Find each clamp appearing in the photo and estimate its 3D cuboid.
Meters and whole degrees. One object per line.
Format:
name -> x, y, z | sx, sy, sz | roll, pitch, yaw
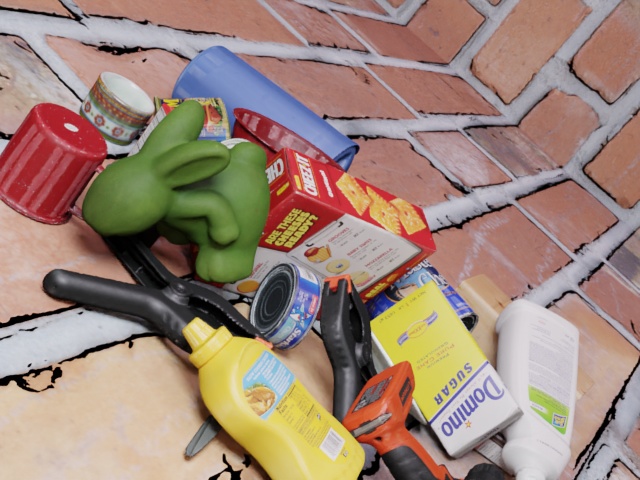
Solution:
clamp -> 0.029, 0.123, 1.054 | 0.120, 0.039, 0.171 | -31, 105, -69
clamp -> -0.140, 0.052, 0.989 | 0.210, 0.036, 0.164 | 28, 22, -9

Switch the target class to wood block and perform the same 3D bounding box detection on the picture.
wood block -> 0.246, 0.150, 1.394 | 0.206, 0.090, 0.090 | 46, 22, 16

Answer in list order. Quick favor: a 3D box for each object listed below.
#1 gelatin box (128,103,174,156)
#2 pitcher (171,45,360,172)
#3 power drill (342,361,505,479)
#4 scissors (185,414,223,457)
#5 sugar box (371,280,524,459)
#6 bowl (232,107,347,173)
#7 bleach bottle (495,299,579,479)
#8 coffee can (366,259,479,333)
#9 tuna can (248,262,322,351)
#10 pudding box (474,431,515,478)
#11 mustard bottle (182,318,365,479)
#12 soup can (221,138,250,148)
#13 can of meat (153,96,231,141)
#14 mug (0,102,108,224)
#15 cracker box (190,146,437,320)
gelatin box -> -0.175, -0.094, 1.173 | 0.030, 0.089, 0.073 | 22, 26, -37
pitcher -> -0.082, -0.140, 1.395 | 0.243, 0.145, 0.149 | 40, 0, 12
power drill -> 0.108, 0.210, 1.011 | 0.187, 0.057, 0.184 | 54, 24, -4
scissors -> -0.092, 0.133, 0.950 | 0.096, 0.016, 0.201 | 44, 21, 16
sugar box -> 0.137, 0.142, 1.179 | 0.176, 0.093, 0.048 | 57, 6, 26
bowl -> -0.045, -0.090, 1.253 | 0.162, 0.055, 0.162 | 30, 13, -8
bleach bottle -> 0.241, 0.183, 1.220 | 0.102, 0.068, 0.250 | 27, 40, -6
coffee can -> 0.108, 0.074, 1.292 | 0.140, 0.103, 0.102 | 49, 23, 24
tuna can -> -0.036, 0.067, 1.084 | 0.033, 0.086, 0.086 | 26, 24, -28
pudding box -> 0.201, 0.214, 1.257 | 0.090, 0.039, 0.113 | 36, 19, -10
mustard bottle -> -0.047, 0.142, 0.909 | 0.191, 0.058, 0.096 | 48, 29, -4
soup can -> -0.084, -0.055, 1.161 | 0.068, 0.068, 0.102 | 54, -10, 33
can of meat -> -0.155, -0.132, 1.282 | 0.084, 0.057, 0.102 | -2, 34, -12
mug -> -0.245, -0.067, 1.007 | 0.117, 0.082, 0.093 | 40, 20, 1
cracker box -> -0.008, 0.001, 1.144 | 0.213, 0.164, 0.072 | 22, 41, -39
